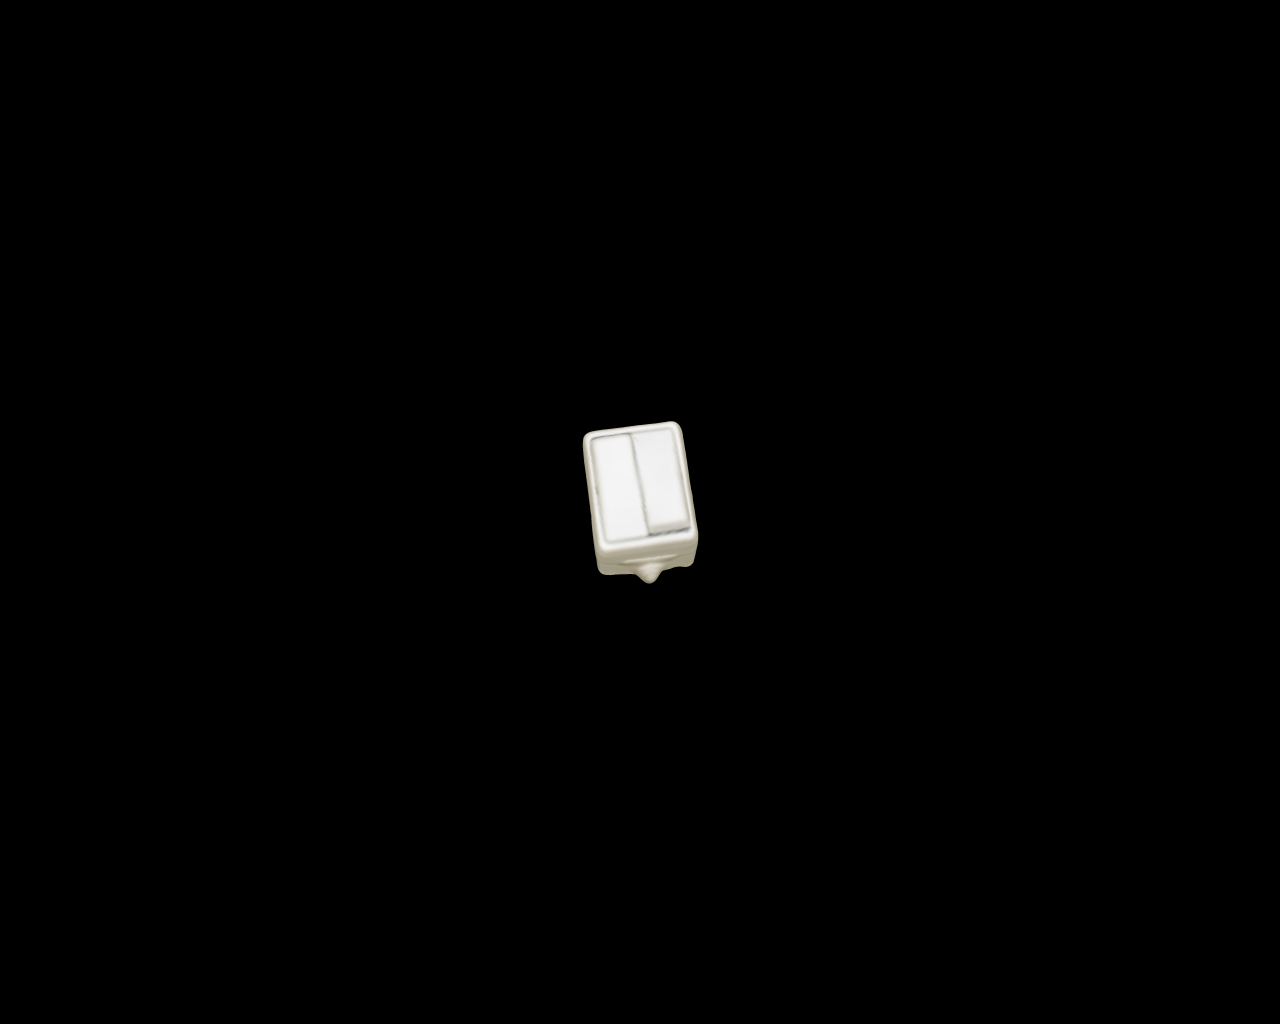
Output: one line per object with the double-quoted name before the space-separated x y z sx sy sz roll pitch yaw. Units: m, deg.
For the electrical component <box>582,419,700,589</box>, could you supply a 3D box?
"electrical component" 0.001 -0.003 0.650 0.062 0.096 0.061 -7 -19 -2
